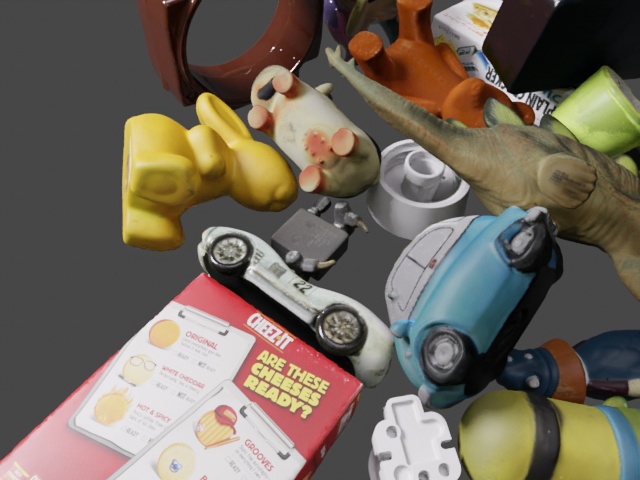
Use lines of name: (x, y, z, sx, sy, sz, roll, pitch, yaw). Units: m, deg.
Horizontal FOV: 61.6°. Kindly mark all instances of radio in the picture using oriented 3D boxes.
radio: (0.300, -0.233, 0.574, 0.230, 0.131, 0.073, -11, 65, -16)

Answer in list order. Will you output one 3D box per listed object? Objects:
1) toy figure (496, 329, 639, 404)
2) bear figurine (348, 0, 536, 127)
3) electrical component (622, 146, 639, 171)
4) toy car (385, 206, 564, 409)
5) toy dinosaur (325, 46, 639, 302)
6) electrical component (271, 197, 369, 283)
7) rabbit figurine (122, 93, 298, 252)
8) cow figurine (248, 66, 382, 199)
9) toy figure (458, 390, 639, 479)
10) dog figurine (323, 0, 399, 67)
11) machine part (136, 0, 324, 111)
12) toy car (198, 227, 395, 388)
toy figure: (0.218, 0.108, 0.444, 0.155, 0.064, 0.057, -7, 87, -3)
bear figurine: (0.144, -0.178, 0.622, 0.120, 0.131, 0.196, -42, 58, -5)
electrical component: (0.386, -0.109, 0.641, 0.094, 0.021, 0.063, -14, 55, -13)
toy car: (0.103, 0.039, 0.403, 0.103, 0.109, 0.161, 32, 98, 33)
toy dinosaur: (0.206, -0.052, 0.498, 0.471, 0.105, 0.199, 29, 30, -7)
electrical component: (-0.003, -0.001, 0.526, 0.078, 0.045, 0.102, 38, 60, 22)
rabbit figurine: (-0.110, -0.067, 0.550, 0.173, 0.121, 0.162, 2, 42, -19)
cow figurine: (-0.008, -0.119, 0.563, 0.085, 0.127, 0.195, -50, 59, 16)
toy figure: (0.191, 0.154, 0.388, 0.180, 0.089, 0.082, 2, 9, 5)
dog figurine: (0.039, -0.355, 0.724, 0.108, 0.191, 0.219, -23, 72, -12)
machine part: (-0.095, -0.254, 0.617, 0.201, 0.201, 0.087, -28, 63, -22)
toy car: (-0.027, 0.055, 0.463, 0.202, 0.073, 0.056, 32, 56, 20)
